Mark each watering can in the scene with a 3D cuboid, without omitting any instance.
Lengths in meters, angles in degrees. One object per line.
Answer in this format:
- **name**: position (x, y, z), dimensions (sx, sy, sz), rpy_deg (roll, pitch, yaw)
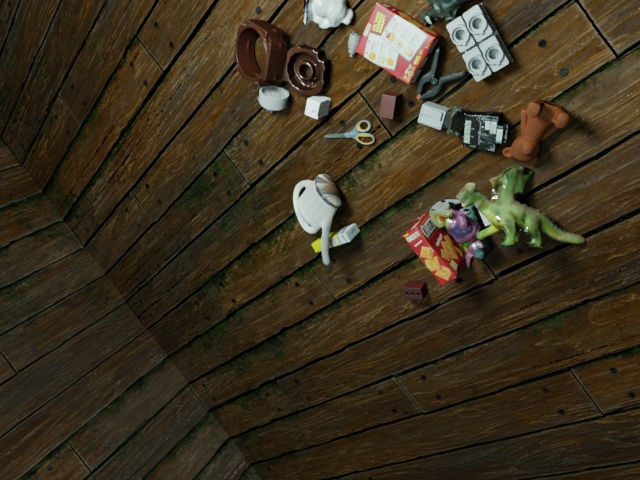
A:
- **watering can**: position (0.006, -0.097, 1.937), dimensions (0.220, 0.104, 0.353), rpy_deg (-48, 58, 37)

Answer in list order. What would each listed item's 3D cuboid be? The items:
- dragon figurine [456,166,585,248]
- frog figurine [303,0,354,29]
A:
- **dragon figurine**: position (0.607, -0.104, 1.561), dimensions (0.410, 0.123, 0.242), rpy_deg (0, 95, -6)
- **frog figurine**: position (0.028, -0.752, 1.659), dimensions (0.159, 0.125, 0.135), rpy_deg (2, 111, -8)
